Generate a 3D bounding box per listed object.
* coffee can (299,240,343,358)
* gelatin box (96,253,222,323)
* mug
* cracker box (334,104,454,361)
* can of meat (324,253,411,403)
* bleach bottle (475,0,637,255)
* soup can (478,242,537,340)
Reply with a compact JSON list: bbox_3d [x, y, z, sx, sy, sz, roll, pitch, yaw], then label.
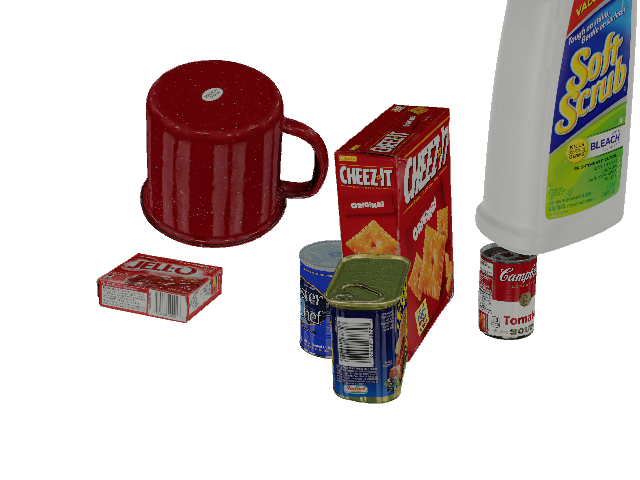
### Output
[{"bbox_3d":[0.021,0.083,1.512,0.103,0.140,0.103,0,21,0],"label":"coffee can"},{"bbox_3d":[-0.142,0.040,0.949,0.089,0.030,0.073,10,20,18],"label":"gelatin box"},{"bbox_3d":[-0.053,-0.054,0.652,0.117,0.081,0.093,9,43,4],"label":"mug"},{"bbox_3d":[0.081,-0.011,1.069,0.072,0.214,0.164,6,25,23],"label":"cracker box"},{"bbox_3d":[0.039,0.067,0.824,0.057,0.084,0.102,1,20,10],"label":"can of meat"},{"bbox_3d":[0.151,-0.121,0.674,0.102,0.251,0.068,-18,31,-25],"label":"bleach bottle"},{"bbox_3d":[0.225,0.060,1.284,0.068,0.102,0.068,-1,19,0],"label":"soup can"}]
